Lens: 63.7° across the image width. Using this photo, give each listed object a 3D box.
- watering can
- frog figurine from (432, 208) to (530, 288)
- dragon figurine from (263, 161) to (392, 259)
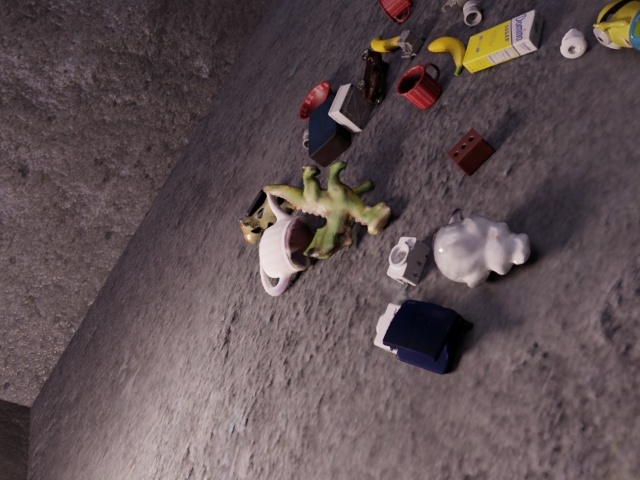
[{"bbox_3d":[-0.106,-0.017,1.487,0.222,0.103,0.353,-19,64,48],"label":"watering can"},{"bbox_3d":[0.286,0.023,0.919,0.161,0.123,0.135,27,119,51],"label":"frog figurine"},{"bbox_3d":[0.004,-0.068,1.341,0.408,0.120,0.248,-7,58,30],"label":"dragon figurine"}]
